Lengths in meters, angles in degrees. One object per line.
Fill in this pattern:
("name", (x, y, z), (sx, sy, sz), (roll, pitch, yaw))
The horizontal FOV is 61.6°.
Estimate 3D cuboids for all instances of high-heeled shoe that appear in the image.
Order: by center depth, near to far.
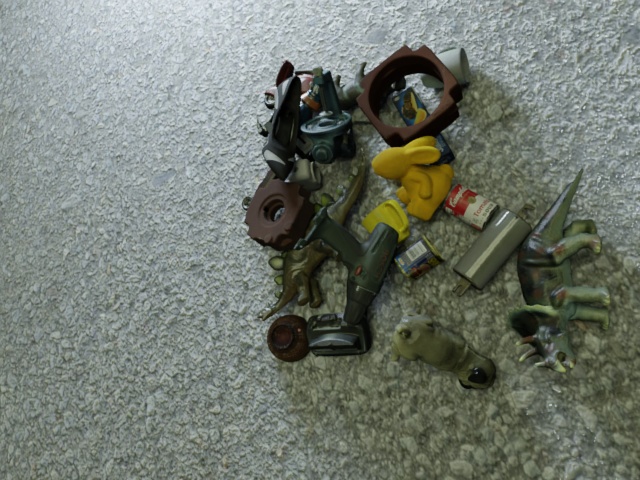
("high-heeled shoe", (-0.071, -0.265, 1.260), (0.145, 0.086, 0.249), (-46, 45, 38))

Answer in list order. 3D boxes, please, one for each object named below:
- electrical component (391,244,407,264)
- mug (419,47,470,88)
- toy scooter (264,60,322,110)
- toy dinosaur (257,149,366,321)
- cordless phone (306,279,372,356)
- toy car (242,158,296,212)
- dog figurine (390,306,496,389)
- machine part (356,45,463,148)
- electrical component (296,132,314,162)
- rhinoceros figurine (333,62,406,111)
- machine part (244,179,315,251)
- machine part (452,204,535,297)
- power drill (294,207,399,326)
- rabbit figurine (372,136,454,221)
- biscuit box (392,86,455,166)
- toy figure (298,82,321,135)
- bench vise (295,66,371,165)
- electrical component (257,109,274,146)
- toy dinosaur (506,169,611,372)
("electrical component", (0.155, 0.041, 1.217), (0.094, 0.063, 0.021), (-29, 72, 3))
("mug", (0.294, -0.413, 1.280), (0.107, 0.080, 0.109), (-7, 64, 27))
("toy scooter", (-0.063, -0.415, 1.424), (0.184, 0.075, 0.135), (6, 85, 26))
("toy dinosaur", (-0.003, -0.004, 1.276), (0.199, 0.105, 0.471), (39, 88, 30))
("cordless phone", (0.043, 0.170, 1.232), (0.147, 0.088, 0.184), (-7, 62, 21))
("toy car", (-0.130, -0.138, 1.371), (0.053, 0.089, 0.202), (34, 92, 26))
("dog figurine", (0.252, 0.225, 1.074), (0.191, 0.172, 0.121), (24, 96, 33))
("machine part", (0.203, -0.318, 1.214), (0.201, 0.087, 0.201), (-37, 67, 10))
("electrical component", (-0.040, -0.253, 1.388), (0.075, 0.047, 0.119), (-40, 66, 7))
("rhinoceros figurine", (0.119, -0.379, 1.343), (0.190, 0.073, 0.112), (-13, 70, 19))
("machine part", (-0.099, -0.062, 1.272), (0.179, 0.056, 0.179), (-16, 60, 28))
("machine part", (0.362, 0.020, 1.133), (0.079, 0.079, 0.243), (40, 93, 26))
("power drill", (0.049, 0.043, 1.147), (0.207, 0.086, 0.232), (32, 89, 1))
("rabbit figurine", (0.199, -0.144, 1.161), (0.162, 0.173, 0.122), (-51, 21, 31))
("biscuit box", (0.243, -0.262, 1.266), (0.059, 0.062, 0.203), (-31, 67, 14))
("toy figure", (-0.038, -0.330, 1.346), (0.154, 0.064, 0.058), (-50, 37, 11))
("bench vise", (0.028, -0.295, 1.262), (0.129, 0.240, 0.224), (6, 36, 31))
("electrical component", (-0.122, -0.303, 1.436), (0.102, 0.045, 0.078), (-28, 65, 13))
("toy dinosaur", (0.458, 0.064, 1.066), (0.192, 0.131, 0.405), (-7, 67, 20))
